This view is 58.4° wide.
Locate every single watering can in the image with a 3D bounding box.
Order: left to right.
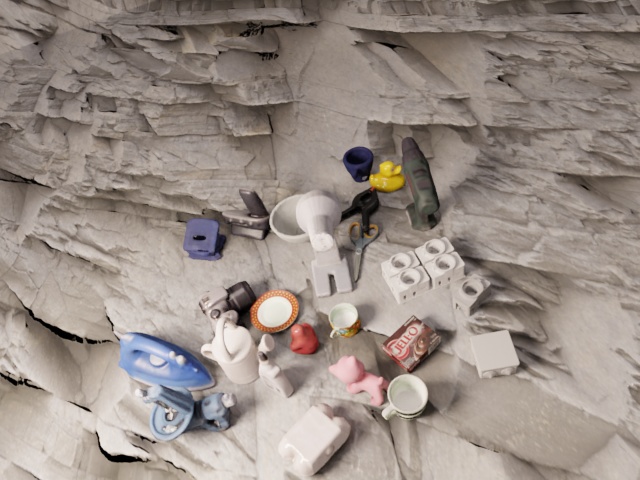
[{"bbox_3d":[-0.195,0.250,1.345,0.173,0.194,0.100,-21,50,-4],"label":"watering can"}]

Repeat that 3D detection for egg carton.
[{"bbox_3d":[-0.011,0.431,1.236,0.107,0.069,0.150,32,65,33],"label":"egg carton"}]

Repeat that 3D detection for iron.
[{"bbox_3d":[-0.383,0.286,1.395,0.257,0.142,0.119,12,55,22],"label":"iron"}]

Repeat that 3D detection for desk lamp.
[{"bbox_3d":[0.014,0.005,1.483,0.118,0.214,0.203,-13,50,3],"label":"desk lamp"}]

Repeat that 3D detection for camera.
[{"bbox_3d":[-0.231,0.169,1.481,0.137,0.101,0.142,-31,51,-12],"label":"camera"}]

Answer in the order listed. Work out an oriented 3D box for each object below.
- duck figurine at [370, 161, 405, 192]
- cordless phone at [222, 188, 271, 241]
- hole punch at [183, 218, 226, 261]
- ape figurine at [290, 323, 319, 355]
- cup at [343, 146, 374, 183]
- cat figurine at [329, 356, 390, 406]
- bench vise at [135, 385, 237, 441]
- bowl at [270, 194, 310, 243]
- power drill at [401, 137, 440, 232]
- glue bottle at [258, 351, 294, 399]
[{"bbox_3d":[0.196,-0.195,1.686,0.104,0.086,0.077,-4,51,10],"label":"duck figurine"},{"bbox_3d":[-0.216,-0.094,1.636,0.147,0.185,0.094,7,53,18],"label":"cordless phone"},{"bbox_3d":[-0.336,-0.002,1.651,0.108,0.091,0.101,3,52,16],"label":"hole punch"},{"bbox_3d":[-0.044,0.234,1.390,0.078,0.092,0.076,-40,54,-19],"label":"ape figurine"},{"bbox_3d":[0.117,-0.208,1.710,0.091,0.095,0.118,3,52,16],"label":"cup"},{"bbox_3d":[0.089,0.304,1.284,0.127,0.118,0.067,16,57,24],"label":"cat figurine"},{"bbox_3d":[-0.300,0.357,1.266,0.207,0.220,0.121,-28,51,-10],"label":"bench vise"},{"bbox_3d":[-0.055,-0.048,1.633,0.167,0.075,0.167,-7,50,8],"label":"bowl"},{"bbox_3d":[0.265,-0.134,1.540,0.075,0.209,0.229,-14,50,2],"label":"power drill"},{"bbox_3d":[-0.111,0.298,1.300,0.078,0.173,0.037,25,61,30],"label":"glue bottle"}]
